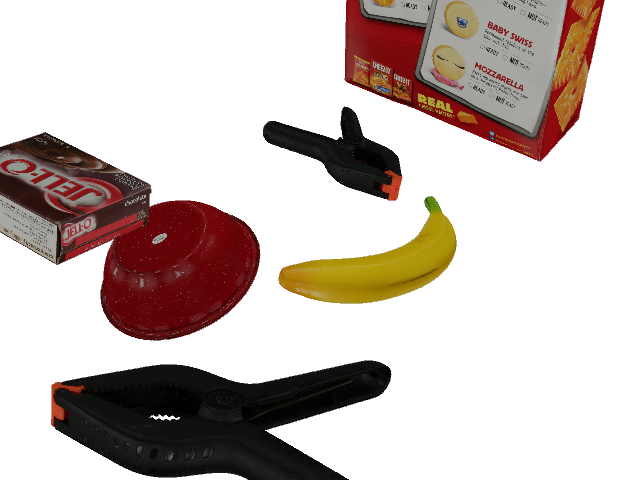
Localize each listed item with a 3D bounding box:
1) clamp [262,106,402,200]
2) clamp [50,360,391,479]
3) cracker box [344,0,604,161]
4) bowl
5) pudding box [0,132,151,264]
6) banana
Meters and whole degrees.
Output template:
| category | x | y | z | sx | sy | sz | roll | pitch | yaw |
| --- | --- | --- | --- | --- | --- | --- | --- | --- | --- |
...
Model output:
| category | x | y | z | sx | sy | sz | roll | pitch | yaw |
| --- | --- | --- | --- | --- | --- | --- | --- | --- | --- |
| clamp | 0.018 | -0.093 | 1.133 | 0.120 | 0.039 | 0.172 | -15 | 36 | -23 |
| clamp | -0.052 | 0.105 | 0.634 | 0.210 | 0.036 | 0.164 | 9 | 22 | 6 |
| cracker box | 0.101 | -0.178 | 0.699 | 0.164 | 0.214 | 0.072 | 27 | 50 | 25 |
| bowl | -0.141 | 0.014 | 0.999 | 0.162 | 0.162 | 0.055 | 0 | -41 | 21 |
| pudding box | -0.192 | -0.032 | 0.758 | 0.114 | 0.039 | 0.089 | 24 | 30 | 27 |
| banana | 0.054 | 0.018 | 0.877 | 0.070 | 0.037 | 0.197 | 33 | 38 | 31 |
